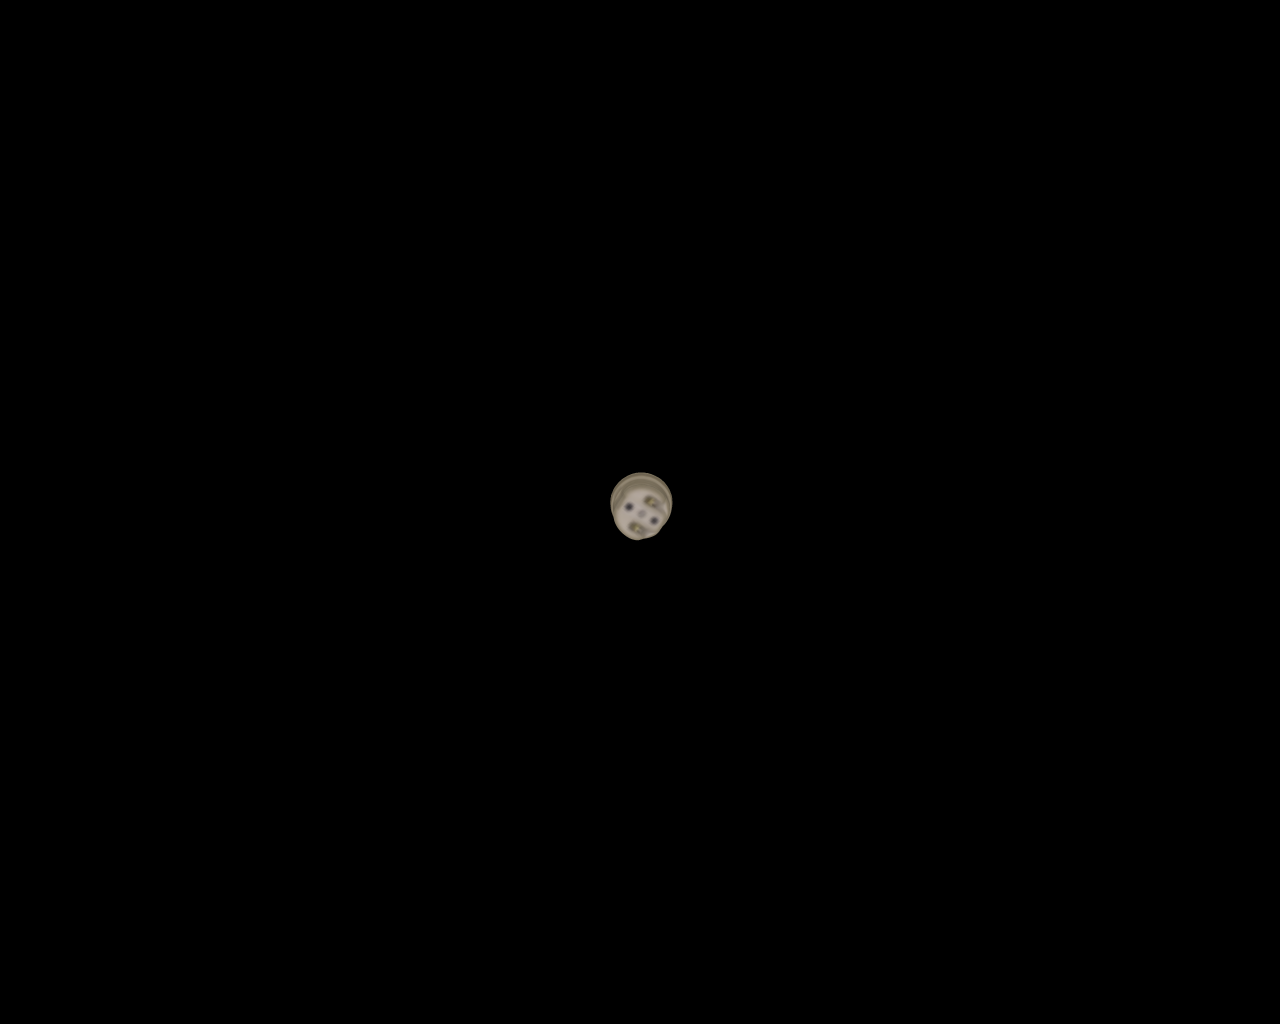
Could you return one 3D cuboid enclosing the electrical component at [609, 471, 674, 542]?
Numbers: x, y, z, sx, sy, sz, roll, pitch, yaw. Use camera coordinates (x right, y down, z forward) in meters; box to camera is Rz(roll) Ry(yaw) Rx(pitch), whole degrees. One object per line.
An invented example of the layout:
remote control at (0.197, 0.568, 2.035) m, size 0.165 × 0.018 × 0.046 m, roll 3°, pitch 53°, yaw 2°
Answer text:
electrical component at (0.001, -0.003, 0.650) m, size 0.040 × 0.040 × 0.046 m, roll 0°, pitch 9°, yaw 0°
